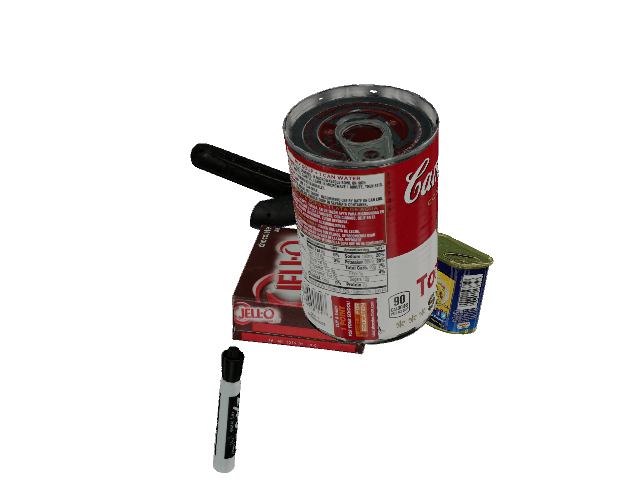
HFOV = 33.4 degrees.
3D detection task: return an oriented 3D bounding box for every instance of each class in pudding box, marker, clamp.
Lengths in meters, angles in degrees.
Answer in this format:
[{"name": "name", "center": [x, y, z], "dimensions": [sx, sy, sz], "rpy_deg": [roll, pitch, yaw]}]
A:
[{"name": "pudding box", "center": [-0.008, 0.032, 0.741], "dimensions": [0.090, 0.039, 0.113], "rpy_deg": [6, 25, 5]}, {"name": "marker", "center": [-0.078, 0.143, 0.902], "dimensions": [0.020, 0.121, 0.020], "rpy_deg": [6, 26, -3]}, {"name": "clamp", "center": [-0.007, -0.035, 1.005], "dimensions": [0.209, 0.036, 0.165], "rpy_deg": [12, 20, -25]}]

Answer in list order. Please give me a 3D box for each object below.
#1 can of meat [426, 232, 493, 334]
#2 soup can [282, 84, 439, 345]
[{"name": "can of meat", "center": [0.134, 0.046, 1.165], "dimensions": [0.057, 0.084, 0.102], "rpy_deg": [-5, 22, -36]}, {"name": "soup can", "center": [0.020, -0.011, 0.491], "dimensions": [0.068, 0.102, 0.068], "rpy_deg": [-3, 36, 2]}]
